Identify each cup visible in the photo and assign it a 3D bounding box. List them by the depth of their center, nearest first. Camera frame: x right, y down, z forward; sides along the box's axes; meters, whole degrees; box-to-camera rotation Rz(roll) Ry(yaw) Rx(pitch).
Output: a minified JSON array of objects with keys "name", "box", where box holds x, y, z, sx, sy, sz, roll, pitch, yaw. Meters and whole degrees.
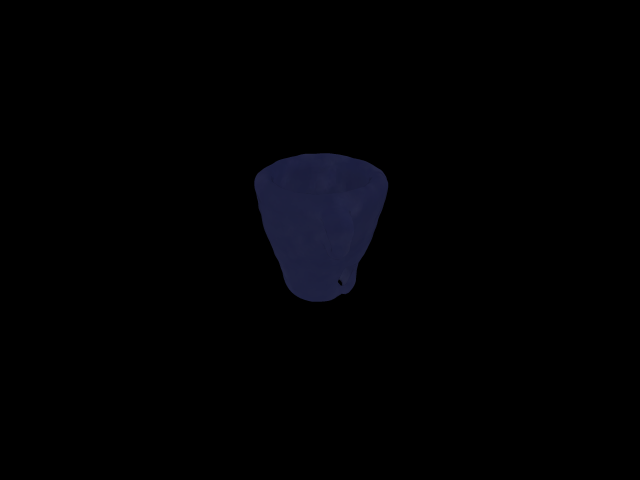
[{"name":"cup","box":[0.004,0.001,0.400,0.092,0.095,0.117,-5,28,-10]}]
